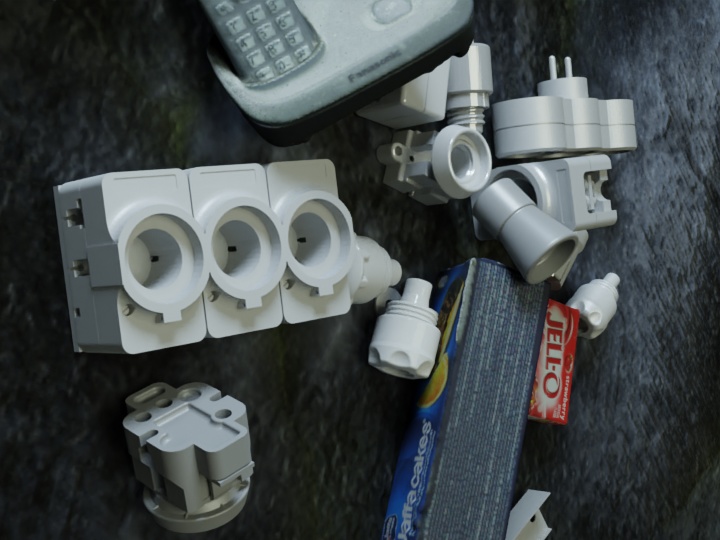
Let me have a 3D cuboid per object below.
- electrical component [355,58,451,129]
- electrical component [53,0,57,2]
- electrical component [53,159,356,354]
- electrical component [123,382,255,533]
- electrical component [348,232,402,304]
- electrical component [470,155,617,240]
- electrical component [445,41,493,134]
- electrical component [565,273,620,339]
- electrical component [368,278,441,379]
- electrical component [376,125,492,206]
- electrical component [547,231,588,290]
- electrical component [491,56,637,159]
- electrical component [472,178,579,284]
[{"bbox_3d":[0.015,-0.134,0.689,0.077,0.047,0.065,14,79,-40],"label":"electrical component"},{"bbox_3d":[-0.148,-0.228,0.541,0.089,0.062,0.150,32,67,-35],"label":"electrical component"},{"bbox_3d":[-0.080,-0.010,0.589,0.150,0.062,0.089,-9,93,-41],"label":"electrical component"},{"bbox_3d":[-0.089,0.101,0.570,0.058,0.078,0.057,-27,124,-39],"label":"electrical component"},{"bbox_3d":[0.000,0.000,0.671,0.062,0.048,0.048,5,84,-48],"label":"electrical component"},{"bbox_3d":[0.124,-0.050,0.751,0.056,0.089,0.050,-10,94,-41],"label":"electrical component"},{"bbox_3d":[0.072,-0.121,0.743,0.040,0.040,0.078,-5,91,-41],"label":"electrical component"},{"bbox_3d":[0.184,0.024,0.837,0.061,0.035,0.035,-45,116,-36],"label":"electrical component"},{"bbox_3d":[0.031,0.037,0.696,0.043,0.043,0.062,28,69,-37],"label":"electrical component"},{"bbox_3d":[0.053,-0.070,0.713,0.066,0.055,0.048,24,72,-38],"label":"electrical component"},{"bbox_3d":[0.143,-0.013,0.800,0.040,0.040,0.046,39,70,-33],"label":"electrical component"},{"bbox_3d":[0.153,-0.123,0.806,0.138,0.052,0.073,-6,91,-41],"label":"electrical component"},{"bbox_3d":[0.105,-0.028,0.702,0.044,0.044,0.065,-16,55,-41],"label":"electrical component"}]
